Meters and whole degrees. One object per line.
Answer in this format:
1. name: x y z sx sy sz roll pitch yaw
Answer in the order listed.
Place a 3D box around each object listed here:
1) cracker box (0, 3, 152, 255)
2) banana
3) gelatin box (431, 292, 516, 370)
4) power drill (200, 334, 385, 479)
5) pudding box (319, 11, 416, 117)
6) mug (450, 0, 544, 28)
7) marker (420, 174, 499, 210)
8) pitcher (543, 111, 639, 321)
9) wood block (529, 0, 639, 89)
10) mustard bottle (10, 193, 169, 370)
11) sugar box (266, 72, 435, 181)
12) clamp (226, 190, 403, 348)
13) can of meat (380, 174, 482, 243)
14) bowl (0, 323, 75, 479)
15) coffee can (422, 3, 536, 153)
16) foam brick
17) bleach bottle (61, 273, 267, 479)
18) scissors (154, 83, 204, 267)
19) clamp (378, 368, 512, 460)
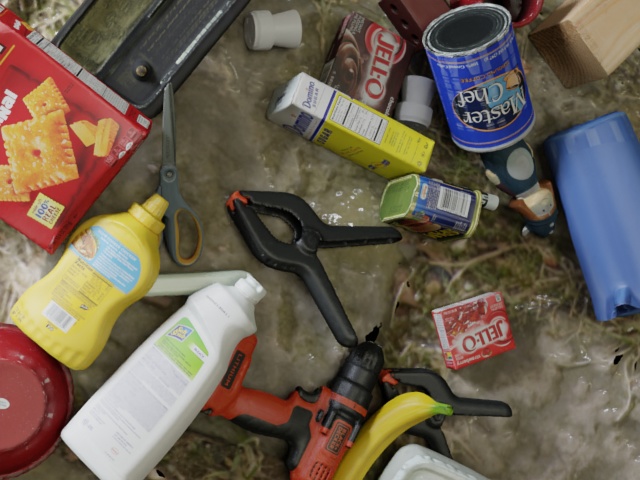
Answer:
1. cracker box: -0.300 -0.115 1.056 0.213 0.072 0.164 38 101 -16
2. banana: 0.062 0.234 1.202 0.198 0.070 0.037 -46 113 7
3. gelatin box: 0.186 0.108 1.285 0.089 0.030 0.073 -16 92 -21
4. power drill: -0.032 0.165 1.181 0.187 0.057 0.184 31 74 -16
5. pudding box: 0.052 -0.197 1.249 0.090 0.039 0.113 25 78 -18
6. mug: 0.205 -0.284 1.292 0.093 0.082 0.117 34 75 -16
7. marker: 0.161 -0.059 1.293 0.121 0.020 0.020 14 81 -20
8. pitcher: 0.371 -0.032 1.325 0.145 0.149 0.243 -20 91 -6
9. wood block: 0.378 -0.294 1.356 0.206 0.091 0.090 -43 102 -19
10. mustard bottle: -0.220 0.032 1.088 0.096 0.058 0.191 38 88 9
11. sugar box: 0.033 -0.125 1.208 0.176 0.093 0.048 22 78 -18
12. clamp: -0.008 0.001 1.206 0.210 0.036 0.164 38 56 -7
13. can of meat: 0.125 -0.037 1.234 0.083 0.102 0.057 16 80 -18
14. bowl: -0.323 0.164 1.069 0.161 0.055 0.162 2 86 -22
15. coffee can: 0.186 -0.187 1.237 0.102 0.103 0.140 -40 131 -19
16. foam brick: 0.118 -0.271 1.274 0.051 0.053 0.078 -41 100 -19
17. bleach bottle: -0.145 0.140 1.102 0.102 0.068 0.250 42 83 13
18. scissors: -0.177 -0.058 1.126 0.096 0.016 0.202 -18 115 -11
19. clamp: 0.144 0.199 1.256 0.120 0.039 0.171 -47 105 -14
